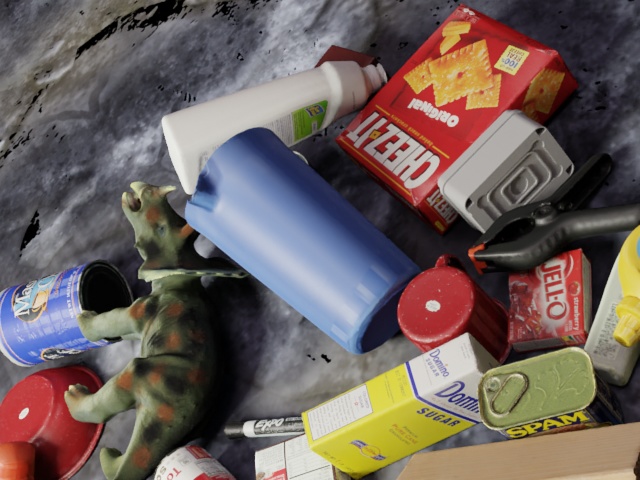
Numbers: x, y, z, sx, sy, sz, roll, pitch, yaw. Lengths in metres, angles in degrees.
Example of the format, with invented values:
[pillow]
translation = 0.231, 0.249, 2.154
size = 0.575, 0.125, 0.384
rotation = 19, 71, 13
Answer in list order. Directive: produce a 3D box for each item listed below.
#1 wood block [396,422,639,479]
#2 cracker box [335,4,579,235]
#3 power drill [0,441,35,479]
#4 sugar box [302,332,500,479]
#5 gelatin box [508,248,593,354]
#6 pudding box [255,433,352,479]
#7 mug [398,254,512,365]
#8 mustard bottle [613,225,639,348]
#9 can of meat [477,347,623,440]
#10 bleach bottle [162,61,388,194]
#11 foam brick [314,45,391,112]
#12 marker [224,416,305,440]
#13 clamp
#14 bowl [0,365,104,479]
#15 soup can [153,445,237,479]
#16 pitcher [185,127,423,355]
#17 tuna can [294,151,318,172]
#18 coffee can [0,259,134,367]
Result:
[wood block]
translation = 0.168, 0.216, 0.853
size = 0.206, 0.090, 0.090
rotation = -15, 10, 28
[cracker box]
translation = 0.141, -0.136, 1.142
size = 0.214, 0.072, 0.164
rotation = -47, 44, 1
[power drill]
translation = -0.307, 0.298, 1.133
size = 0.188, 0.057, 0.184
rotation = 44, 127, 49
[sugar box]
translation = 0.082, 0.155, 0.975
size = 0.176, 0.093, 0.048
rotation = -27, 50, 19
[gelatin box]
translation = 0.213, 0.056, 0.991
size = 0.073, 0.030, 0.089
rotation = -12, 55, 30
[pudding box]
translation = -0.014, 0.244, 1.024
size = 0.090, 0.039, 0.113
rotation = -24, 52, 20
[mug]
translation = 0.126, 0.066, 1.011
size = 0.093, 0.081, 0.117
rotation = -13, 54, 29
[mustard bottle]
translation = 0.311, 0.015, 0.906
size = 0.096, 0.058, 0.191
rotation = 36, 75, 22
[can of meat]
translation = 0.197, 0.142, 0.907
size = 0.102, 0.083, 0.057
rotation = -20, 51, 24
[bleach bottle]
translation = -0.045, -0.136, 1.182
size = 0.250, 0.102, 0.068
rotation = -21, 66, -10
[foam brick]
translation = 0.037, -0.190, 1.268
size = 0.078, 0.053, 0.051
rotation = 26, 78, 42
[marker]
translation = -0.048, 0.193, 1.095
size = 0.121, 0.020, 0.020
rotation = -10, 56, 31
[clamp]
translation = 0.222, -0.023, 1.013
size = 0.172, 0.039, 0.120
rotation = -21, 26, 14
[bowl]
translation = -0.332, 0.213, 1.262
size = 0.162, 0.055, 0.162
rotation = -19, 52, 25
[soup can]
translation = -0.113, 0.258, 1.064
size = 0.102, 0.068, 0.068
rotation = 31, 82, 44
[pitcher]
translation = -0.007, 0.001, 1.095
size = 0.149, 0.145, 0.243
rotation = -42, 65, -17
[tuna can]
translation = -0.041, -0.060, 1.249
size = 0.086, 0.033, 0.086
rotation = -19, 52, 25
[coffee can]
translation = -0.311, 0.090, 1.296
size = 0.140, 0.102, 0.103
rotation = -16, 53, 26
